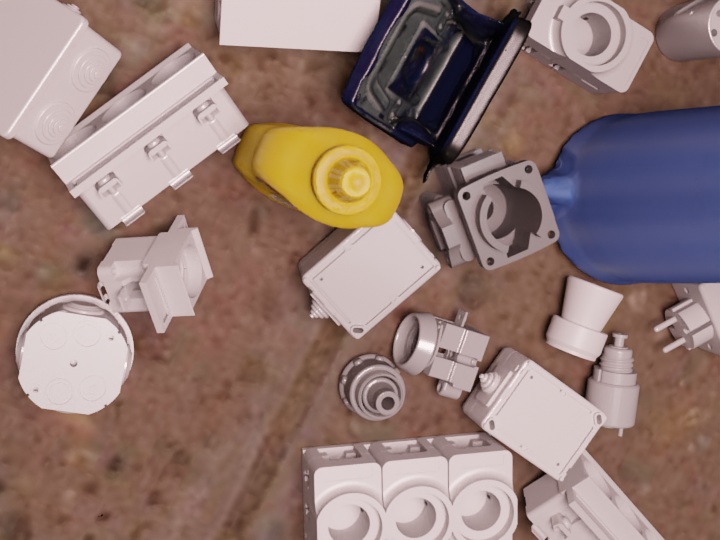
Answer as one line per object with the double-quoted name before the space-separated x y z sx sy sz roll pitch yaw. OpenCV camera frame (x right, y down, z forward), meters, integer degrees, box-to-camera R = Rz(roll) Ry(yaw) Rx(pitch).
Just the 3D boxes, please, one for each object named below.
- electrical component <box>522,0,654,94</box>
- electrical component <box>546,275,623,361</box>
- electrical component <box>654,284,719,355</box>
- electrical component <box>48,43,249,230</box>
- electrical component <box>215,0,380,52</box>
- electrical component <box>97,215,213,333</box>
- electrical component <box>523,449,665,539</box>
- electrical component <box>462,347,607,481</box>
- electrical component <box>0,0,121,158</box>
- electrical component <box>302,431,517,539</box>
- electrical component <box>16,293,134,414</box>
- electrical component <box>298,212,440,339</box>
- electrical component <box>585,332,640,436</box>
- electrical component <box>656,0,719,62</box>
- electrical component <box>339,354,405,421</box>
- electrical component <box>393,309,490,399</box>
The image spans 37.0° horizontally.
"electrical component" 0.162 -0.171 0.789 0.089 0.056 0.050 27 91 -15
"electrical component" 0.172 0.037 0.827 0.045 0.045 0.055 19 94 -15
"electrical component" 0.268 0.038 0.849 0.077 0.047 0.065 -27 102 -8
"electrical component" -0.141 -0.088 0.723 0.121 0.079 0.063 -38 119 -5
"electrical component" -0.038 -0.244 0.707 0.105 0.060 0.186 0 116 -13
"electrical component" -0.141 0.002 0.735 0.064 0.081 0.042 -2 125 14
"electrical component" 0.187 0.207 0.844 0.063 0.078 0.121 -37 105 17
"electrical component" 0.125 0.104 0.817 0.096 0.061 0.061 36 89 -15
"electrical component" -0.214 -0.131 0.691 0.100 0.048 0.099 33 89 27
"electrical component" 0.036 0.178 0.807 0.150 0.062 0.089 -3 99 -13
"electrical component" -0.197 0.059 0.741 0.080 0.051 0.080 -2 98 -13
"electrical component" 0.000 0.000 0.777 0.096 0.061 0.061 -41 105 4
"electrical component" 0.199 0.088 0.843 0.040 0.040 0.078 5 97 -14
"electrical component" 0.273 -0.188 0.802 0.079 0.077 0.043 -31 103 -7
"electrical component" 0.013 0.090 0.788 0.048 0.062 0.048 -2 98 -13
"electrical component" 0.058 0.059 0.804 0.055 0.048 0.066 18 94 -22
